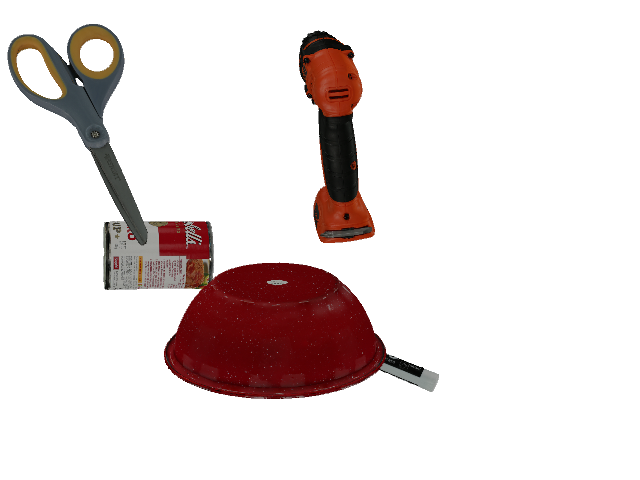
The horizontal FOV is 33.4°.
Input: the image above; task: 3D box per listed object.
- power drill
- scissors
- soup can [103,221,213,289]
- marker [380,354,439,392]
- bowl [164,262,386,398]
[{"bbox_3d":[0.012,-0.105,1.055,0.057,0.188,0.184,-8,24,-1],"label":"power drill"},{"bbox_3d":[-0.159,-0.093,0.810,0.096,0.202,0.016,-37,-17,-22],"label":"scissors"},{"bbox_3d":[-0.159,0.015,1.040,0.102,0.068,0.068,0,0,-13],"label":"soup can"},{"bbox_3d":[0.057,0.117,1.044,0.121,0.020,0.020,21,5,14],"label":"marker"},{"bbox_3d":[-0.032,0.055,0.767,0.162,0.055,0.162,1,17,0],"label":"bowl"}]
